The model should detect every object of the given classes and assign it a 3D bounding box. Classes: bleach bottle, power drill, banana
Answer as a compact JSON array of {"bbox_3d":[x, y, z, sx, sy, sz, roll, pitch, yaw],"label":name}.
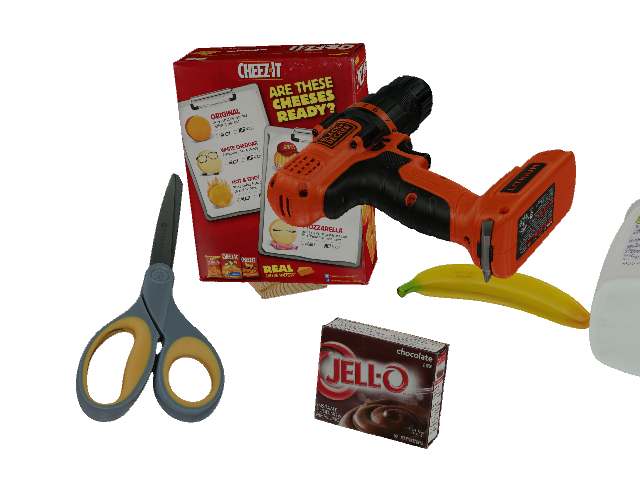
[{"bbox_3d":[0.251,0.015,0.729,0.103,0.068,0.250,9,22,20],"label":"bleach bottle"},{"bbox_3d":[0.082,-0.051,0.766,0.188,0.057,0.184,19,46,32],"label":"power drill"},{"bbox_3d":[0.181,0.056,1.106,0.198,0.037,0.069,7,39,12],"label":"banana"}]

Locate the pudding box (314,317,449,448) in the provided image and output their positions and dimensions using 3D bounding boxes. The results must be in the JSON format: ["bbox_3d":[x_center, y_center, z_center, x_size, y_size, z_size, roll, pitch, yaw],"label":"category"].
[{"bbox_3d":[0.053,0.125,0.947,0.114,0.090,0.039,10,17,22],"label":"pudding box"}]

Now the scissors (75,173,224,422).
[{"bbox_3d":[-0.088,0.038,0.683,0.096,0.201,0.016,21,-42,2],"label":"scissors"}]

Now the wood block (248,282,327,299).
[{"bbox_3d":[-0.071,-0.014,1.354,0.090,0.090,0.206,-9,26,-22],"label":"wood block"}]

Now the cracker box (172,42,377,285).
[{"bbox_3d":[-0.036,-0.069,0.978,0.164,0.214,0.072,1,22,13],"label":"cracker box"}]
